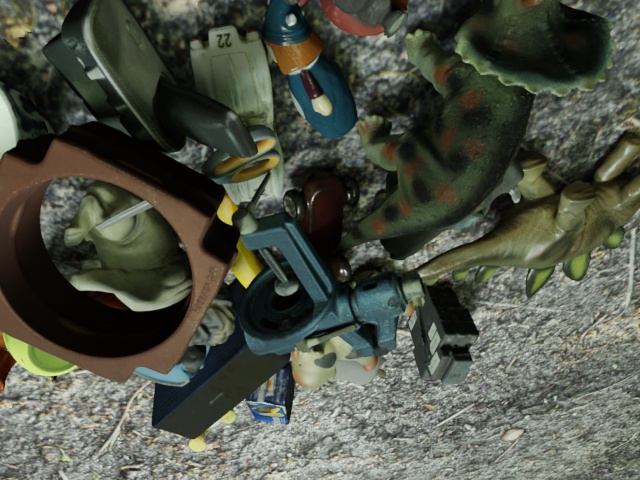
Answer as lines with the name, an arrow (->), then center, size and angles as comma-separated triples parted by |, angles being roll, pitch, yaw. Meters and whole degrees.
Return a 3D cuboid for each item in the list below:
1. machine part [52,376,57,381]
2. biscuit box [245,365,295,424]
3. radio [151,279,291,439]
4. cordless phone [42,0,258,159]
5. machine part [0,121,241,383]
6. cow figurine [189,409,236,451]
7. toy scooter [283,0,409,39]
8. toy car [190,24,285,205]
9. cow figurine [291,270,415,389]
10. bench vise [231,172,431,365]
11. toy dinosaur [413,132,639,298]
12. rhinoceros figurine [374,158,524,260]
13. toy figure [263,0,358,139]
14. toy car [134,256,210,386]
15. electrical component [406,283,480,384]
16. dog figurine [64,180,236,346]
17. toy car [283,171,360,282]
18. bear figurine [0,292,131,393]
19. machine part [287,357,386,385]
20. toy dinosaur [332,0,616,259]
machine part -> -0.334, 0.165, 0.786 | 0.139, 0.039, 0.084 | -20, 141, 3
biscuit box -> -0.075, 0.247, 0.848 | 0.059, 0.063, 0.202 | 6, 153, 2
radio -> -0.146, 0.167, 0.763 | 0.073, 0.131, 0.229 | 32, 118, -34
cordless phone -> -0.137, -0.131, 0.457 | 0.089, 0.184, 0.146 | -47, 137, -18
machine part -> -0.189, 0.012, 0.484 | 0.201, 0.087, 0.201 | 27, 110, -10
cow figurine -> -0.162, 0.253, 0.873 | 0.068, 0.098, 0.167 | 40, 107, -7
toy scooter -> 0.011, -0.220, 0.445 | 0.184, 0.135, 0.075 | 21, 123, -30
toy car -> -0.082, -0.124, 0.564 | 0.074, 0.056, 0.201 | -10, 133, -3
cow figurine -> 0.033, 0.126, 0.758 | 0.195, 0.086, 0.127 | -51, 121, -9
bench vise -> -0.007, 0.049, 0.583 | 0.224, 0.129, 0.240 | -11, 133, 24
toy dinosaur -> 0.297, -0.014, 0.704 | 0.472, 0.105, 0.198 | -13, 134, -8
rhinoceros figurine -> 0.150, -0.047, 0.650 | 0.190, 0.112, 0.073 | -34, 127, 25
toy figure -> -0.013, -0.170, 0.531 | 0.058, 0.064, 0.154 | -40, 126, -5
toy car -> -0.190, 0.107, 0.706 | 0.109, 0.161, 0.103 | 19, 159, -7
electrical component -> 0.185, 0.149, 0.818 | 0.058, 0.134, 0.114 | 1, 133, -13
dog figurine -> -0.172, 0.020, 0.603 | 0.191, 0.121, 0.172 | 17, 112, -7
toy car -> -0.001, -0.002, 0.696 | 0.089, 0.053, 0.201 | -21, 138, -22
bear figurine -> -0.325, 0.118, 0.684 | 0.196, 0.132, 0.120 | 5, 113, -9
machine part -> 0.008, 0.172, 0.839 | 0.243, 0.079, 0.079 | 20, 124, -26
toy dinosaur -> 0.131, -0.095, 0.526 | 0.131, 0.192, 0.404 | 10, 119, -22
